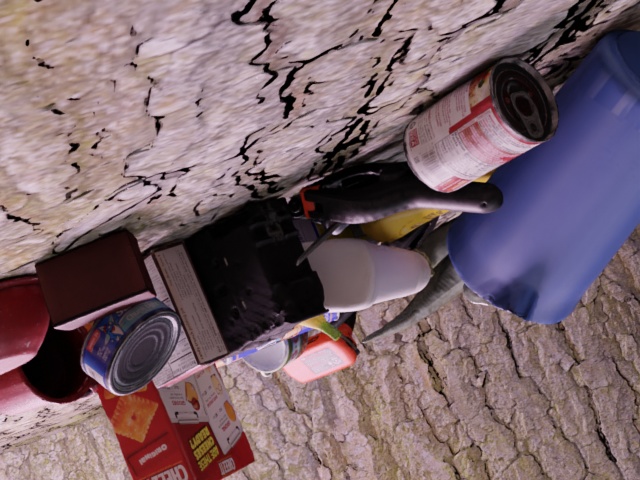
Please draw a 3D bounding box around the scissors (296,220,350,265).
[{"bbox_3d":[0.008,-0.011,0.958,0.096,0.016,0.201,-34,-175,45],"label":"scissors"}]

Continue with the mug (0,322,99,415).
[{"bbox_3d":[-0.263,0.122,1.005,0.082,0.093,0.117,-22,140,35],"label":"mug"}]

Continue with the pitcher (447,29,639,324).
[{"bbox_3d":[0.219,-0.058,0.897,0.144,0.149,0.243,-8,144,-36],"label":"pitcher"}]

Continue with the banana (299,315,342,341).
[{"bbox_3d":[-0.055,0.072,1.090,0.197,0.070,0.037,4,118,-50],"label":"banana"}]

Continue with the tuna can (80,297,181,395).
[{"bbox_3d":[-0.156,0.086,0.887,0.086,0.034,0.086,-42,152,-29],"label":"tuna can"}]

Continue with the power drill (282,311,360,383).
[{"bbox_3d":[0.000,0.102,1.461,0.185,0.057,0.187,-28,-147,34],"label":"power drill"}]

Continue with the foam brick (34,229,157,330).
[{"bbox_3d":[-0.174,0.032,0.830,0.078,0.051,0.053,-22,173,-4],"label":"foam brick"}]

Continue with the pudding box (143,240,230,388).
[{"bbox_3d":[-0.134,0.068,0.955,0.039,0.113,0.090,-21,173,-40],"label":"pudding box"}]

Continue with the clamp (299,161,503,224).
[{"bbox_3d":[0.071,-0.050,0.910,0.171,0.039,0.120,-3,-158,13],"label":"clamp"}]

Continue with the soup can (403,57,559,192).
[{"bbox_3d":[0.119,-0.084,0.805,0.068,0.068,0.102,-16,170,-41],"label":"soup can"}]

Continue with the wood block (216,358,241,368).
[{"bbox_3d":[-0.072,0.090,1.383,0.206,0.090,0.090,-27,172,31],"label":"wood block"}]

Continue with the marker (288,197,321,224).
[{"bbox_3d":[-0.009,-0.027,1.016,0.020,0.020,0.121,-24,173,11],"label":"marker"}]

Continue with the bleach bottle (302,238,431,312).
[{"bbox_3d":[0.058,0.034,1.087,0.103,0.068,0.250,-4,178,26],"label":"bleach bottle"}]

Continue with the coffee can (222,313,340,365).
[{"bbox_3d":[-0.061,0.069,1.213,0.140,0.103,0.103,-21,172,-14],"label":"coffee can"}]

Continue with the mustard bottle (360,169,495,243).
[{"bbox_3d":[0.132,-0.060,1.050,0.192,0.058,0.096,-26,168,22],"label":"mustard bottle"}]

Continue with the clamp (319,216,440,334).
[{"bbox_3d":[0.082,0.026,1.283,0.164,0.036,0.210,-30,158,-50],"label":"clamp"}]

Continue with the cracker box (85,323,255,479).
[{"bbox_3d":[-0.162,0.157,1.107,0.072,0.214,0.164,-26,172,15],"label":"cracker box"}]

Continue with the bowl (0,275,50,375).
[{"bbox_3d":[-0.282,0.084,0.860,0.162,0.055,0.162,-23,173,-3],"label":"bowl"}]

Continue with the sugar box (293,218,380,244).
[{"bbox_3d":[-0.007,0.001,1.124,0.175,0.048,0.094,-12,167,-36],"label":"sugar box"}]
